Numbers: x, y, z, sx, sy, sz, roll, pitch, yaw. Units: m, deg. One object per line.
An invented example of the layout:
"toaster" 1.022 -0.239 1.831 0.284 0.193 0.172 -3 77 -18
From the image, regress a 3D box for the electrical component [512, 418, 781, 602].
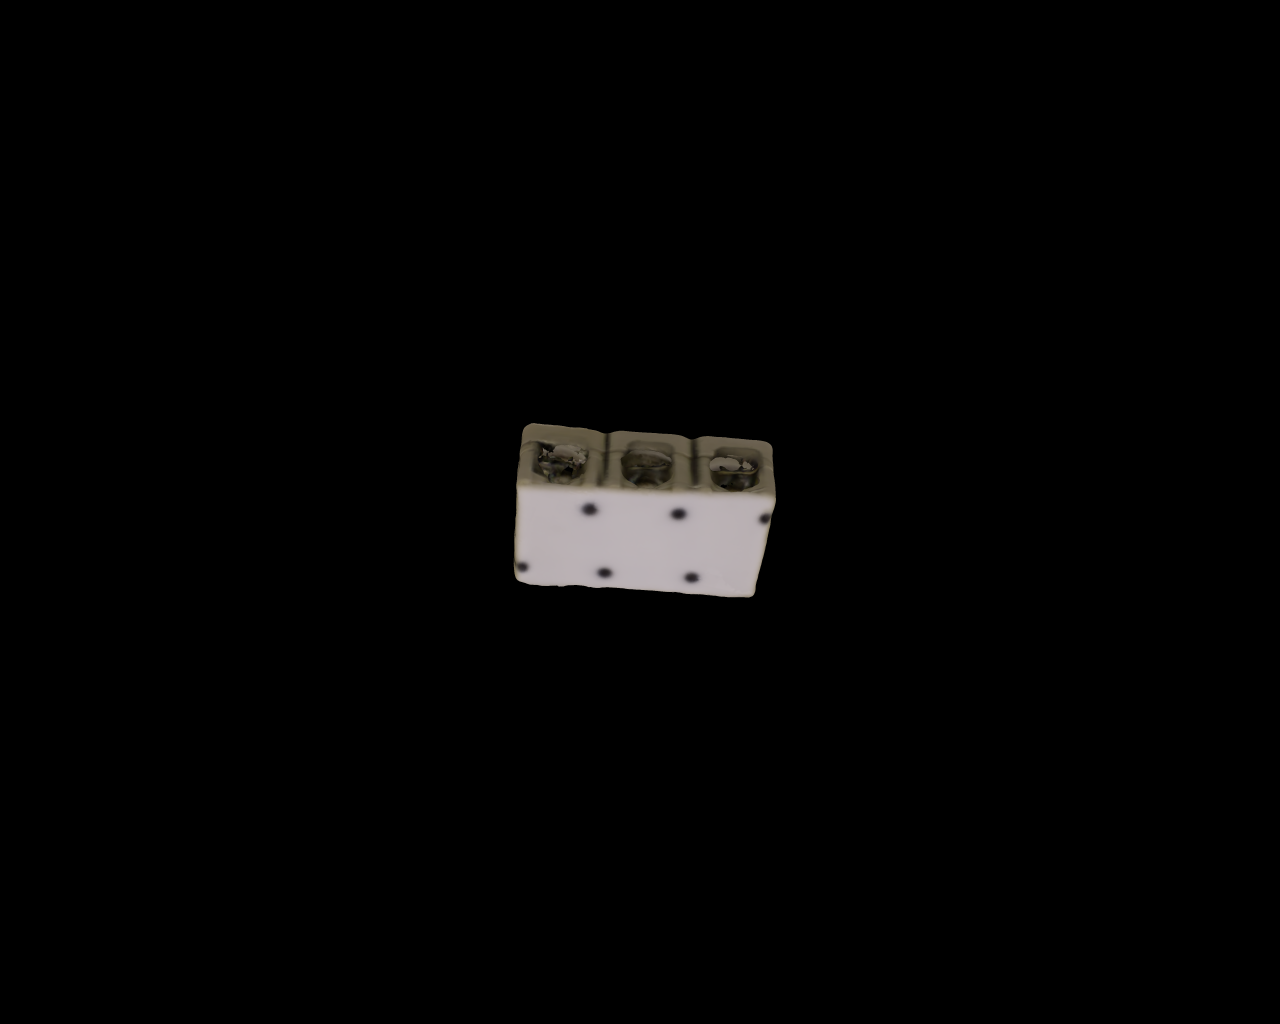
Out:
"electrical component" 0.001 -0.003 0.650 0.150 0.089 0.062 4 44 -4
